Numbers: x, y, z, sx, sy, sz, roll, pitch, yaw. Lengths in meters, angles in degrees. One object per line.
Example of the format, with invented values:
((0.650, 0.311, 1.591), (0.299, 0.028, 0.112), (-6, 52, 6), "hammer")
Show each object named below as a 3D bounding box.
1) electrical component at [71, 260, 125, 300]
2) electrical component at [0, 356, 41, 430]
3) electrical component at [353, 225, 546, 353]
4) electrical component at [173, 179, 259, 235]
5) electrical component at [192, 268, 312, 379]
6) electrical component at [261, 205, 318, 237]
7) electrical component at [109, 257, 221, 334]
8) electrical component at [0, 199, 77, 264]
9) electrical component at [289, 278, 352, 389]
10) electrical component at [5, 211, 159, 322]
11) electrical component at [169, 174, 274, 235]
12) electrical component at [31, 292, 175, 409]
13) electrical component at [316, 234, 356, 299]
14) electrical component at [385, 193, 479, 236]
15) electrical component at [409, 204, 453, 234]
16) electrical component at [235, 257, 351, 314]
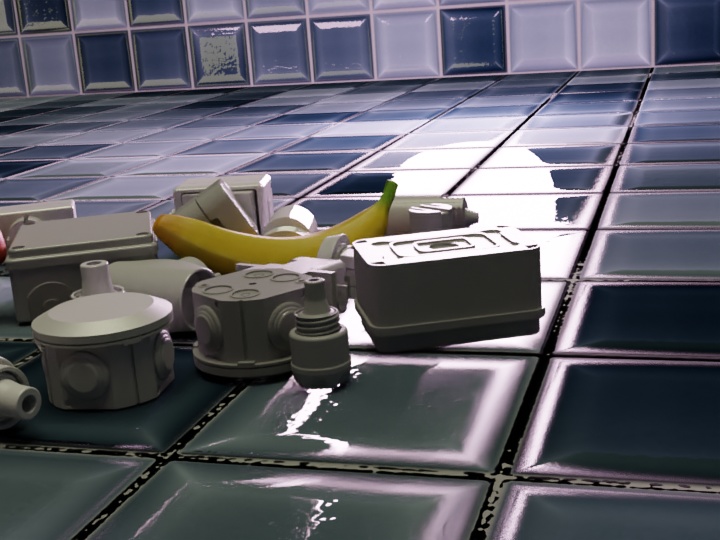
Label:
((-0.167, 0.025, 0.689), (0.048, 0.062, 0.048), (-4, 14, 1), "electrical component")
((-0.199, 0.067, 0.577), (0.062, 0.043, 0.043), (6, 18, 31), "electrical component")
((0.056, 0.011, 0.694), (0.113, 0.057, 0.078), (-6, 15, -8), "electrical component")
((-0.122, -0.035, 0.880), (0.059, 0.053, 0.095), (-36, 10, -1), "electrical component")
((-0.063, 0.032, 0.657), (0.080, 0.051, 0.080), (-4, 15, 1), "electrical component")
((-0.060, -0.025, 0.891), (0.043, 0.043, 0.081), (-3, 14, 3), "electrical component")
((-0.131, 0.014, 0.760), (0.077, 0.044, 0.079), (4, 17, 31), "electrical component")
((-0.299, -0.031, 0.974), (0.083, 0.047, 0.075), (-7, 15, -12), "electrical component")
((-0.024, 0.035, 0.612), (0.035, 0.061, 0.035), (-4, 14, 1), "electrical component")
((-0.210, -0.005, 0.830), (0.109, 0.056, 0.108), (-7, 15, -10), "electrical component")
((-0.128, -0.049, 0.967), (0.096, 0.061, 0.061), (-3, 15, 5), "electrical component")
((-0.148, 0.046, 0.629), (0.080, 0.051, 0.080), (-4, 14, 1), "electrical component")
((0.000, 0.000, 0.778), (0.055, 0.048, 0.066), (8, 18, 17), "electrical component")
((0.063, -0.045, 0.934), (0.081, 0.043, 0.043), (0, 15, 15), "electrical component")
((0.058, -0.027, 0.861), (0.040, 0.046, 0.040), (-4, 14, 1), "electrical component")
((-0.043, 0.016, 0.733), (0.081, 0.042, 0.064), (6, 14, 33), "electrical component")
